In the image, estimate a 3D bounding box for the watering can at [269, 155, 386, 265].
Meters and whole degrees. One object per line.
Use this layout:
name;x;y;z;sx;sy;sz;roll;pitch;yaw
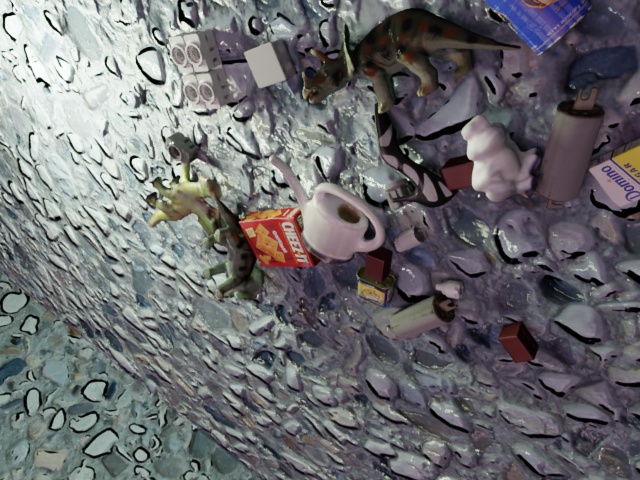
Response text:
watering can;0.004;-0.066;1.310;0.349;0.219;0.106;32;47;13

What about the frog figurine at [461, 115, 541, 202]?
frog figurine;0.321;-0.152;0.967;0.159;0.139;0.122;28;-13;-8

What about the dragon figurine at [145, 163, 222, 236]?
dragon figurine;-0.409;-0.086;1.598;0.124;0.244;0.402;-39;-9;-42
